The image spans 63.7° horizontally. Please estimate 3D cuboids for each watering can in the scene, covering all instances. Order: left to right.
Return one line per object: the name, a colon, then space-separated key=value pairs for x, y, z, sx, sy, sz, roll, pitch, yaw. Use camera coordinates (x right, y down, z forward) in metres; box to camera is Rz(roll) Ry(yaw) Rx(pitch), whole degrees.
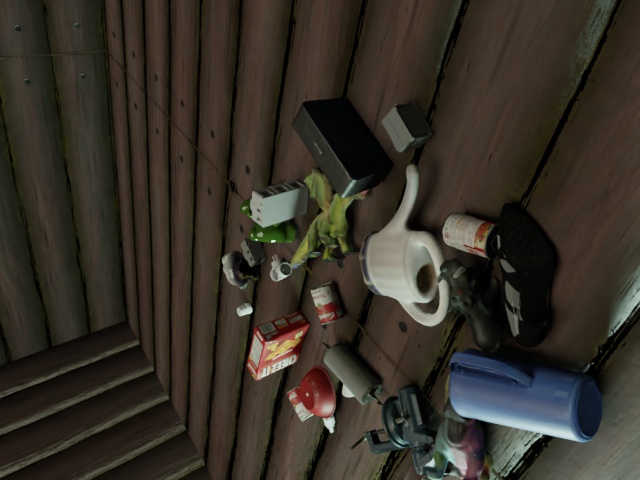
watering can: x=0.177 y=0.014 z=1.104 sx=0.224 sy=0.105 sz=0.345 roll=-1 pitch=104 yaw=56

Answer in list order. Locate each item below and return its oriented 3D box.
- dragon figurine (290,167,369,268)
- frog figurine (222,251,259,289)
dragon figurine: x=0.004 y=-0.068 z=1.355 sx=0.406 sy=0.122 sz=0.245 roll=-21 pitch=70 yaw=55
frog figurine: x=-0.303 y=0.109 z=1.834 sx=0.158 sy=0.125 sz=0.136 roll=-16 pitch=111 yaw=45
